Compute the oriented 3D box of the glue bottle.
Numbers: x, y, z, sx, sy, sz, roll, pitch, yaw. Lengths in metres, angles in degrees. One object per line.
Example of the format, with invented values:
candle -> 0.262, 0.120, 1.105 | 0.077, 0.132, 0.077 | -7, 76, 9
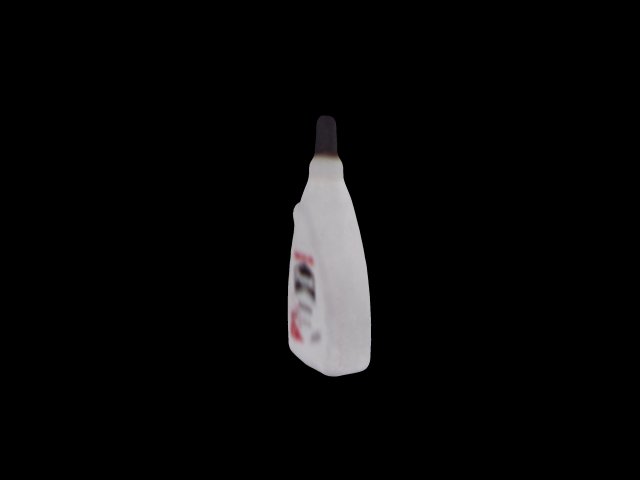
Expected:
glue bottle -> 0.004, 0.001, 0.400 | 0.037, 0.173, 0.078 | -4, 7, -29
